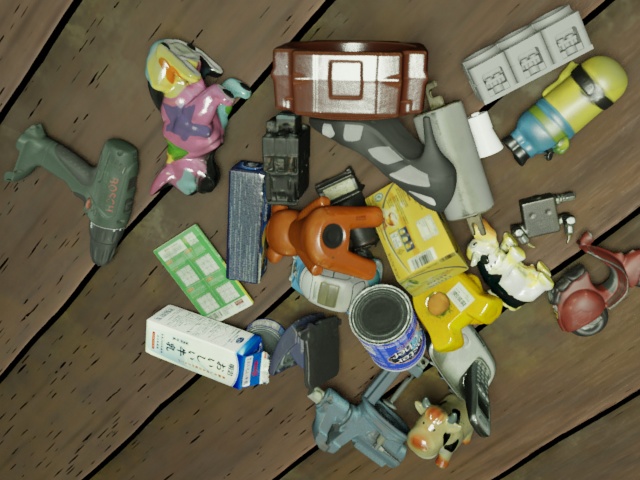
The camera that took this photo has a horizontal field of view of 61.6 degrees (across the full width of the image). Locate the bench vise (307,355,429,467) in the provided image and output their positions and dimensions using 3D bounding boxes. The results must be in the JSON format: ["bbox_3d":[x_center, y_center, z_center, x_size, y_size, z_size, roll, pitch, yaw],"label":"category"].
[{"bbox_3d":[0.100,0.293,0.985,0.224,0.129,0.240,39,91,2],"label":"bench vise"}]

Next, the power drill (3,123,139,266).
[{"bbox_3d":[-0.422,-0.086,0.919,0.207,0.086,0.232,29,111,0],"label":"power drill"}]

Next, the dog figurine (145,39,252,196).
[{"bbox_3d":[-0.220,-0.175,0.844,0.191,0.108,0.219,35,114,-8],"label":"dog figurine"}]

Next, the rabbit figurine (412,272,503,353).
[{"bbox_3d":[0.218,0.101,0.878,0.163,0.173,0.122,44,110,35],"label":"rabbit figurine"}]

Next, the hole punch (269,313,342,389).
[{"bbox_3d":[-0.026,0.189,0.952,0.092,0.142,0.115,5,95,34],"label":"hole punch"}]

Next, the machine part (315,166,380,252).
[{"bbox_3d":[0.051,-0.046,0.895,0.084,0.039,0.138,-28,103,8],"label":"machine part"}]

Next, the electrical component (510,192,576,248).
[{"bbox_3d":[0.356,-0.031,0.855,0.102,0.045,0.078,-8,112,10],"label":"electrical component"}]

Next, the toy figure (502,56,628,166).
[{"bbox_3d":[0.352,-0.182,0.773,0.180,0.089,0.082,-40,108,17],"label":"toy figure"}]

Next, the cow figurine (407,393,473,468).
[{"bbox_3d":[0.217,0.324,0.941,0.086,0.195,0.127,23,109,34],"label":"cow figurine"}]

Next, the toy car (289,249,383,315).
[{"bbox_3d":[0.025,0.070,0.909,0.162,0.103,0.109,13,112,0],"label":"toy car"}]

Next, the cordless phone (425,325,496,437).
[{"bbox_3d":[0.236,0.227,0.899,0.089,0.184,0.146,-30,105,22],"label":"cordless phone"}]

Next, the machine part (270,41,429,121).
[{"bbox_3d":[0.043,-0.223,0.737,0.201,0.201,0.087,3,116,6],"label":"machine part"}]

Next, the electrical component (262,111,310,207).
[{"bbox_3d":[-0.050,-0.130,0.832,0.058,0.115,0.134,3,113,5],"label":"electrical component"}]

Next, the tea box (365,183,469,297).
[{"bbox_3d":[0.144,-0.012,0.823,0.098,0.170,0.068,-29,140,18],"label":"tea box"}]

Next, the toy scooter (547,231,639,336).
[{"bbox_3d":[0.438,0.063,0.866,0.135,0.075,0.184,40,108,-10],"label":"toy scooter"}]

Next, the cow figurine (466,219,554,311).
[{"bbox_3d":[0.293,0.041,0.883,0.167,0.068,0.098,39,117,-7],"label":"cow figurine"}]

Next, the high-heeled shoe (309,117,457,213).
[{"bbox_3d":[0.091,-0.124,0.811,0.249,0.086,0.145,16,130,41],"label":"high-heeled shoe"}]

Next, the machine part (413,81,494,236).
[{"bbox_3d":[0.202,-0.119,0.813,0.079,0.079,0.243,-19,99,14],"label":"machine part"}]

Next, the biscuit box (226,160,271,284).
[{"bbox_3d":[-0.119,-0.030,0.911,0.063,0.059,0.202,9,113,6],"label":"biscuit box"}]

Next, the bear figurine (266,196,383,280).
[{"bbox_3d":[-0.006,-0.004,0.858,0.132,0.196,0.120,8,87,-24],"label":"bear figurine"}]
